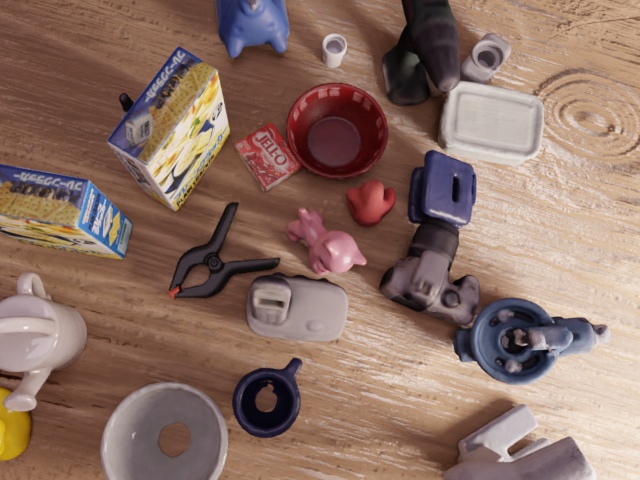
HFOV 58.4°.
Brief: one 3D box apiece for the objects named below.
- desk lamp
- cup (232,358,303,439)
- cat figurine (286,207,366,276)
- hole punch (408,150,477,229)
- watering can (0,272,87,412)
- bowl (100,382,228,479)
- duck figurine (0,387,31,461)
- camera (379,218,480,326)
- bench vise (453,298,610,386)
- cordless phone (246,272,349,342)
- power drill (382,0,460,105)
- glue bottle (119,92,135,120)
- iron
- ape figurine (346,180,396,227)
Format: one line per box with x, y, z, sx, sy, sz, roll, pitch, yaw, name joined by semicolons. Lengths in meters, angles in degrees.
0.250;0.310;0.753;0.203;0.213;0.118;-29;81;-10;desk lamp
-0.067;0.215;0.808;0.091;0.095;0.118;37;78;4;cup
0.008;0.003;0.848;0.067;0.117;0.128;-38;83;-11;cat figurine
0.197;-0.079;0.895;0.101;0.091;0.109;7;77;-3;hole punch
-0.383;0.130;0.749;0.101;0.194;0.173;-26;81;-9;watering can
-0.209;0.281;0.792;0.167;0.074;0.167;1;78;-4;bowl
-0.446;0.250;0.773;0.077;0.086;0.104;-24;81;-9;duck figurine
0.179;0.043;0.862;0.143;0.101;0.137;22;77;1;camera
0.308;0.125;0.794;0.207;0.219;0.121;-22;80;-9;bench vise
-0.030;0.088;0.792;0.147;0.185;0.094;4;77;-4;cordless phone
0.154;-0.294;0.878;0.075;0.208;0.229;-8;78;-6;power drill
-0.263;-0.171;0.835;0.037;0.173;0.078;37;78;4;glue bottle
-0.118;-0.435;0.920;0.118;0.141;0.258;-9;79;-6;iron
0.079;-0.064;0.882;0.078;0.092;0.076;19;77;0;ape figurine
